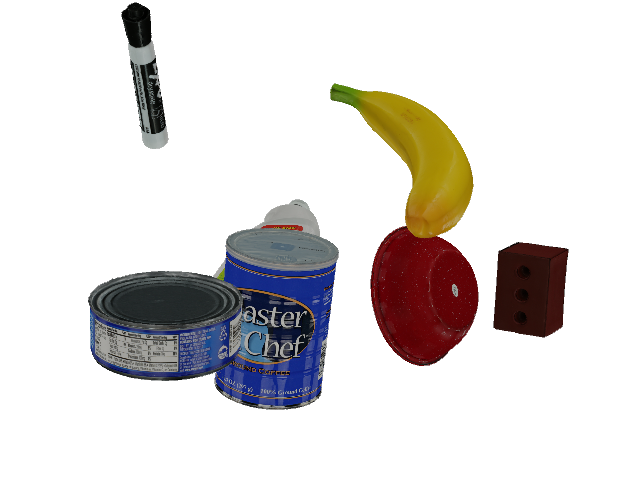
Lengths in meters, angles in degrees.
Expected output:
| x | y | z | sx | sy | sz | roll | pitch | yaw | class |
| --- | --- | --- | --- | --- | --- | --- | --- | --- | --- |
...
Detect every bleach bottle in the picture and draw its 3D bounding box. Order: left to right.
| x | y | z | sx | sy | sz | roll | pitch | yaw | class |
| --- | --- | --- | --- | --- | --- | --- | --- | --- | --- |
| -0.065 | 0.025 | 1.262 | 0.103 | 0.068 | 0.250 | 4 | 33 | 13 | bleach bottle |

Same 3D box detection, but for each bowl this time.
| x | y | z | sx | sy | sz | roll | pitch | yaw | class |
| --- | --- | --- | --- | --- | --- | --- | --- | --- | --- |
| 0.129 | 0.059 | 1.202 | 0.055 | 0.162 | 0.161 | -12 | -8 | 43 | bowl |

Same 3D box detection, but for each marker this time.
| x | y | z | sx | sy | sz | roll | pitch | yaw | class |
| --- | --- | --- | --- | --- | --- | --- | --- | --- | --- |
| -0.122 | -0.113 | 0.743 | 0.020 | 0.020 | 0.121 | 0 | -41 | 0 | marker |

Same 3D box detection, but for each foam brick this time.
| x | y | z | sx | sy | sz | roll | pitch | yaw | class |
| --- | --- | --- | --- | --- | --- | --- | --- | --- | --- |
| 0.197 | 0.045 | 0.998 | 0.053 | 0.078 | 0.051 | 8 | 15 | 30 | foam brick |

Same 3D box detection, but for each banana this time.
| x | y | z | sx | sy | sz | roll | pitch | yaw | class |
| --- | --- | --- | --- | --- | --- | --- | --- | --- | --- |
| 0.061 | -0.052 | 0.688 | 0.069 | 0.037 | 0.198 | -6 | 30 | -13 | banana |

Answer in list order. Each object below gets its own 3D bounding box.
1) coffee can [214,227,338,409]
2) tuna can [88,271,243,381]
| x | y | z | sx | sy | sz | roll | pitch | yaw | class |
| --- | --- | --- | --- | --- | --- | --- | --- | --- | --- |
| -0.042 | 0.070 | 0.983 | 0.103 | 0.140 | 0.103 | 6 | 17 | -2 | coffee can |
| -0.087 | 0.047 | 0.601 | 0.086 | 0.034 | 0.086 | 2 | 18 | -1 | tuna can |
